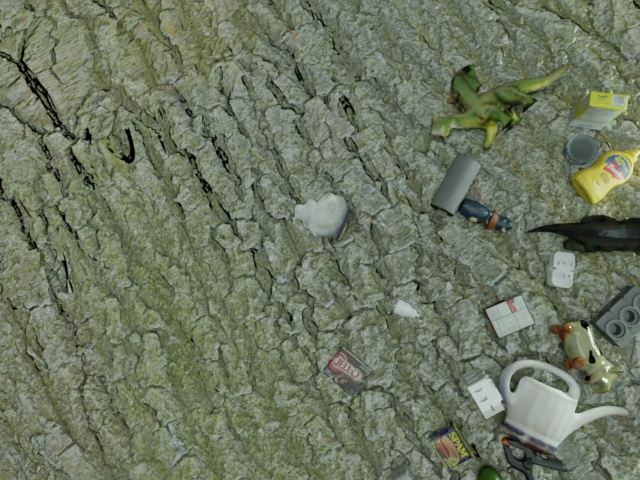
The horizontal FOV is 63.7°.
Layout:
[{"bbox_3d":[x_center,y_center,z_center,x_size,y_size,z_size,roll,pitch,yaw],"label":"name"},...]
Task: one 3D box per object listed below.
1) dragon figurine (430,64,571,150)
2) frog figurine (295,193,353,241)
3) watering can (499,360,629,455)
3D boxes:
[{"bbox_3d":[0.490,-0.424,1.493,0.410,0.121,0.245,-43,72,0],"label":"dragon figurine"},{"bbox_3d":[0.005,-0.076,1.503,0.159,0.124,0.136,21,107,-2],"label":"frog figurine"},{"bbox_3d":[0.625,0.461,1.360,0.348,0.103,0.225,26,85,2],"label":"watering can"}]
